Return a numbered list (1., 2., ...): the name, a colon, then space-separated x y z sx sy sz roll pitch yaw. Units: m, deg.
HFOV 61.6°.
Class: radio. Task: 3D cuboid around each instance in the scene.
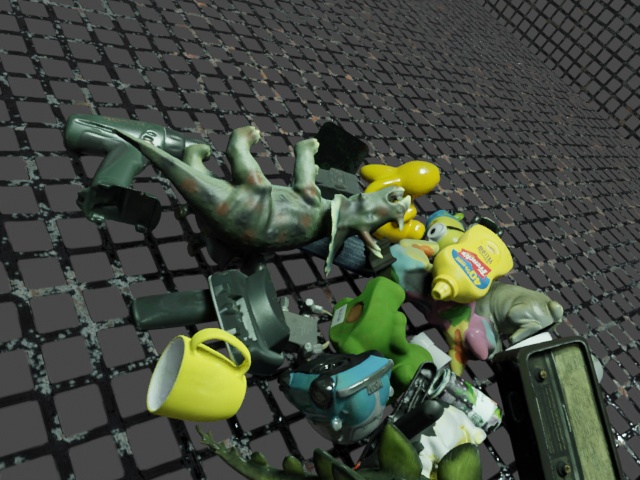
1. radio: 0.350 0.264 0.797 0.131 0.073 0.229 -3 72 -17

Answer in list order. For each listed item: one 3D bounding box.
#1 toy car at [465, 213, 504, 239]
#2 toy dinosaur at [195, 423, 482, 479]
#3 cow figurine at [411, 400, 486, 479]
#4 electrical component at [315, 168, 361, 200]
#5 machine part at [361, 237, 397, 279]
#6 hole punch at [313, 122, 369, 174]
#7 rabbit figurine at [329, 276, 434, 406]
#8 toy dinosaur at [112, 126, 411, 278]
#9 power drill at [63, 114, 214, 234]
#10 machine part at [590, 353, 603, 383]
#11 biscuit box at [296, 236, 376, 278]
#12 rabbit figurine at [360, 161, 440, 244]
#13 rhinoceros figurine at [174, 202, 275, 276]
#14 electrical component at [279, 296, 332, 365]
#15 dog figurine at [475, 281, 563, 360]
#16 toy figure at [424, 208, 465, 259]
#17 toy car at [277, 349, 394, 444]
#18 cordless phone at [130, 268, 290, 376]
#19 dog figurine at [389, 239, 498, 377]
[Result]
1. toy car: 0.344 0.006 1.157 0.073 0.056 0.202 32 37 7
2. toy dinosaur: 0.085 0.292 0.561 0.472 0.198 0.105 5 23 15
3. cow figurine: 0.141 0.274 0.721 0.167 0.068 0.098 -13 52 -46
4. electrical component: 0.009 -0.069 0.948 0.134 0.115 0.058 14 45 -21
5. machine part: 0.098 0.068 0.865 0.039 0.138 0.084 0 11 29
6. hole punch: 0.021 -0.156 1.086 0.142 0.092 0.116 35 67 -4
7. rabbit figurine: 0.107 0.161 0.781 0.170 0.121 0.159 40 29 -17
8. toy dinosaur: -0.077 -0.046 0.755 0.405 0.131 0.192 1 68 -25
9. power drill: -0.273 -0.110 0.819 0.232 0.086 0.207 12 47 -23
10. machine part: 0.434 0.259 0.938 0.079 0.079 0.243 48 40 16
11. biscuit box: -0.002 -0.003 0.898 0.202 0.062 0.059 24 -3 -13
12. rabbit figurine: 0.147 -0.090 1.023 0.162 0.173 0.122 21 44 -23
13. rhinoceros figurine: -0.144 -0.010 0.818 0.112 0.073 0.190 -6 53 -47
14. electrical component: -0.026 0.128 0.773 0.078 0.045 0.102 25 39 -13
15. dog figurine: 0.324 0.095 0.964 0.121 0.172 0.191 5 53 -47
16. toy figure: 0.251 -0.010 1.060 0.089 0.082 0.180 5 18 11
17. toy car: 0.022 0.200 0.670 0.109 0.162 0.103 -17 89 -40
18. cordless phone: -0.143 0.112 0.696 0.184 0.088 0.147 -6 53 -25
19. dog figurine: 0.203 0.116 0.903 0.191 0.108 0.219 12 46 -26
